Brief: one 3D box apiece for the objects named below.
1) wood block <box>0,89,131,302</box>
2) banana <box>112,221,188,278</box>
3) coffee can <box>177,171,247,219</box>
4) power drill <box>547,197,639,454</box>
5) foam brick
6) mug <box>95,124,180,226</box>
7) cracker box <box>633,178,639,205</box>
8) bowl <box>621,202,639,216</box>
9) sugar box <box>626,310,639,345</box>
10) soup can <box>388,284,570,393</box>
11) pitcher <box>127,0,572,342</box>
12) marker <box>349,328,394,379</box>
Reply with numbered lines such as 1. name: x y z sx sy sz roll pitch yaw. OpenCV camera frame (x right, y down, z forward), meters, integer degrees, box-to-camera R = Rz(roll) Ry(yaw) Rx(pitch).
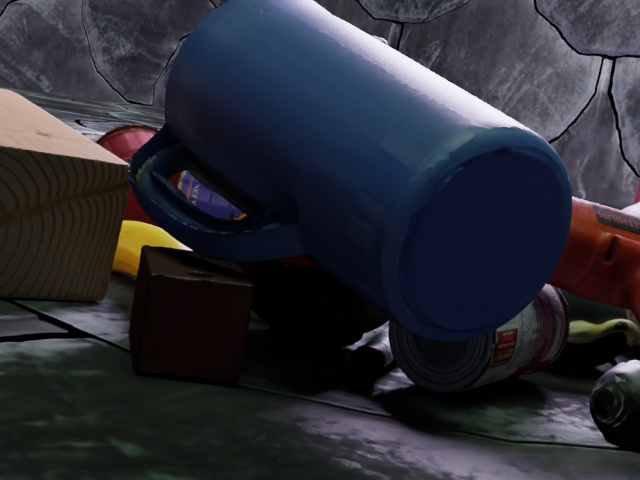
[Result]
1. wood block: -0.212 -0.040 0.691 0.090 0.090 0.206 7 15 -37
2. banana: -0.116 0.018 0.694 0.069 0.037 0.198 -30 26 -29
3. coffee can: -0.029 -0.023 0.841 0.140 0.103 0.102 14 9 24
4. power drill: 0.174 0.051 0.554 0.184 0.057 0.188 16 28 -32
5. foam brick: -0.069 0.037 0.552 0.053 0.051 0.078 9 8 -15
6. mug: -0.159 -0.047 0.881 0.117 0.093 0.081 20 9 -21
7. cracker box: 0.379 0.012 0.927 0.214 0.164 0.072 12 6 8
8. bowl: 0.268 0.012 0.772 0.162 0.055 0.162 19 8 -3
9. sugar box: 0.298 0.070 0.842 0.176 0.048 0.093 19 11 26
10. soup can: 0.093 0.050 0.618 0.069 0.068 0.102 16 10 34
11. pitcher: 0.010 -0.039 0.572 0.144 0.149 0.243 20 12 -36
12. marker: 0.041 0.063 0.634 0.020 0.020 0.121 13 8 16
